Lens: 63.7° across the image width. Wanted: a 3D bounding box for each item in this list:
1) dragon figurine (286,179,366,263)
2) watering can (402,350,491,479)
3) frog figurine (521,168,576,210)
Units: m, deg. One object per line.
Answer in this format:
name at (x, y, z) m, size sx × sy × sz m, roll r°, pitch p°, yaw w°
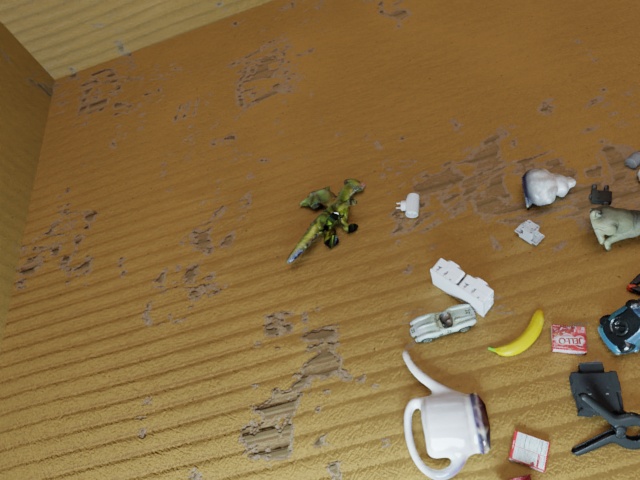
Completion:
dragon figurine at (0.006, -0.095, 1.881) m, size 0.412 × 0.120 × 0.247 m, roll -33°, pitch 38°, yaw -6°
watering can at (0.335, 0.458, 1.401) m, size 0.224 × 0.102 × 0.356 m, roll -9°, pitch 57°, yaw 11°
frog figurine at (0.741, -0.177, 1.668) m, size 0.158 × 0.120 × 0.141 m, roll -12°, pitch 37°, yaw 24°
